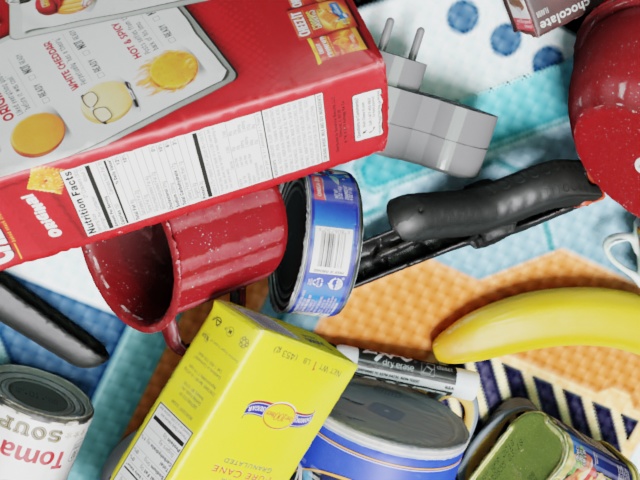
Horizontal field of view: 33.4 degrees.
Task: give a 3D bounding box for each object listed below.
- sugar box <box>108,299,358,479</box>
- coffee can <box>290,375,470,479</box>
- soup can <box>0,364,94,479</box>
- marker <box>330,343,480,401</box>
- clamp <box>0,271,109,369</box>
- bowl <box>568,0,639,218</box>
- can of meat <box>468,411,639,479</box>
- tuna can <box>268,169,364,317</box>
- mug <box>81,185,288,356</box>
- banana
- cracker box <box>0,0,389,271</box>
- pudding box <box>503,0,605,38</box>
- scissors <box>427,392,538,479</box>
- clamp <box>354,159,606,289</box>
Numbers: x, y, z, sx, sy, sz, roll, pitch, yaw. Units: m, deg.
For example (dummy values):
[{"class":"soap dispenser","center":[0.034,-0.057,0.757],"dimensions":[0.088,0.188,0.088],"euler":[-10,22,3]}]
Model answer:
[{"class":"sugar box","center":[-0.060,0.124,0.574],"dimensions":[0.093,0.048,0.176],"euler":[26,93,-50]},{"class":"coffee can","center":[0.022,0.165,0.648],"dimensions":[0.102,0.103,0.140],"euler":[12,103,-15]},{"class":"soup can","center":[-0.178,0.131,0.614],"dimensions":[0.068,0.068,0.102],"euler":[21,99,-17]},{"class":"marker","center":[0.039,0.079,0.664],"dimensions":[0.121,0.020,0.020],"euler":[13,103,-8]},{"class":"clamp","center":[-0.207,-0.016,0.582],"dimensions":[0.209,0.036,0.164],"euler":[8,102,-18]},{"class":"bowl","center":[0.194,-0.056,0.587],"dimensions":[0.055,0.162,0.162],"euler":[-46,111,-20]},{"class":"can of meat","center":[0.144,0.166,0.686],"dimensions":[0.083,0.057,0.102],"euler":[31,98,-37]},{"class":"tuna can","center":[-0.004,0.001,0.605],"dimensions":[0.033,0.086,0.086],"euler":[6,104,-15]},{"class":"mug","center":[-0.069,0.005,0.579],"dimensions":[0.081,0.093,0.117],"euler":[-20,102,-39]},{"class":"banana","center":[0.171,0.062,0.686],"dimensions":[0.197,0.037,0.070],"euler":[11,103,-15]},{"class":"cracker box","center":[-0.093,-0.087,0.519],"dimensions":[0.213,0.164,0.072],"euler":[-18,144,-6]},{"class":"pudding box","center":[0.150,-0.181,0.611],"dimensions":[0.113,0.039,0.090],"euler":[-27,109,-4]},{"class":"scissors","center":[0.063,0.173,0.705],"dimensions":[0.096,0.016,0.202],"euler":[42,93,-20]},{"class":"clamp","center":[0.086,-0.011,0.628],"dimensions":[0.171,0.120,0.039],"euler":[-12,82,-29]}]
